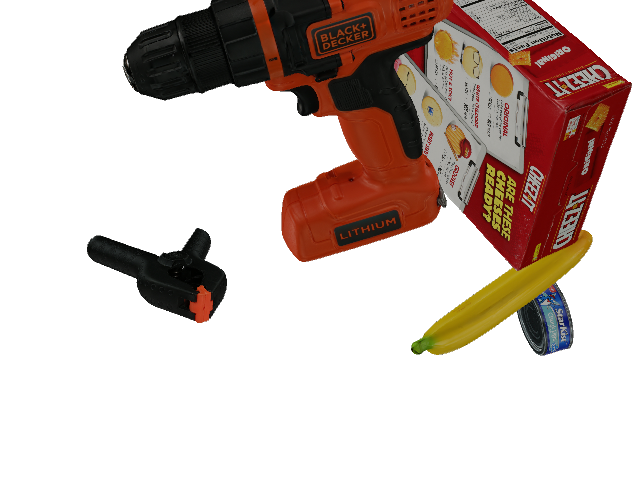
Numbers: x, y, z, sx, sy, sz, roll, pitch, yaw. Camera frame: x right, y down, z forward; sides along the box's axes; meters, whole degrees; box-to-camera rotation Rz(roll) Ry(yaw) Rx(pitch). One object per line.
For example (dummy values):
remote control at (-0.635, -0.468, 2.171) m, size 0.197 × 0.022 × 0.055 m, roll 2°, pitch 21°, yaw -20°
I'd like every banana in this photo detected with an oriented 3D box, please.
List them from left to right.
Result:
banana at (0.172, 0.056, 1.012) m, size 0.198 × 0.037 × 0.069 m, roll -35°, pitch -2°, yaw 0°

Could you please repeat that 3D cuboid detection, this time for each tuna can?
tuna can at (0.251, 0.085, 1.203) m, size 0.033 × 0.086 × 0.086 m, roll -15°, pitch 2°, yaw -7°

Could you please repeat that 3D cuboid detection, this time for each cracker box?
cracker box at (0.125, -0.110, 0.816) m, size 0.072 × 0.164 × 0.214 m, roll -24°, pitch 54°, yaw -23°

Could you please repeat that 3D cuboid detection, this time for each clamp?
clamp at (-0.127, 0.026, 0.974) m, size 0.120 × 0.039 × 0.172 m, roll -15°, pitch 30°, yaw -31°

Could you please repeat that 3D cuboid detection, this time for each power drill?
power drill at (-0.005, -0.072, 0.628) m, size 0.184 × 0.057 × 0.187 m, roll -16°, pitch -42°, yaw 0°
